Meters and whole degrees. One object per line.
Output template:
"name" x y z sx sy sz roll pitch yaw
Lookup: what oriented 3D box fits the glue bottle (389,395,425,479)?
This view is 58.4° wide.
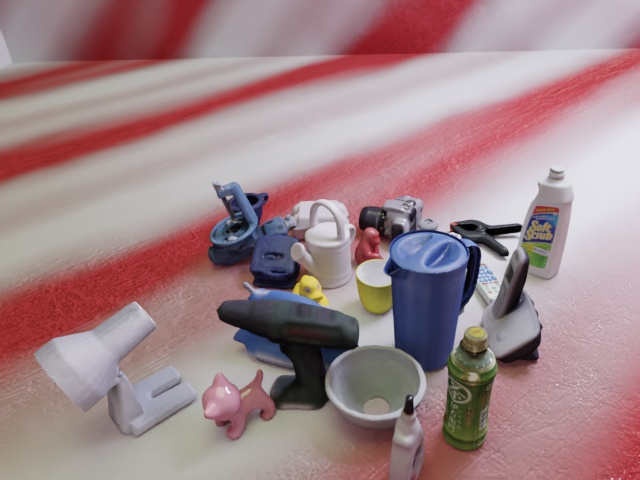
"glue bottle" 0.126 0.286 0.823 0.037 0.173 0.078 12 36 23

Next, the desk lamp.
"desk lamp" -0.332 0.215 0.942 0.204 0.214 0.117 -28 40 -32

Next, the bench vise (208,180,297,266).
"bench vise" -0.168 -0.051 1.329 0.208 0.220 0.121 -19 36 -22

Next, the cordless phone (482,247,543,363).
"cordless phone" 0.356 0.118 1.046 0.094 0.185 0.147 -2 33 2

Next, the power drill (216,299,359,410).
"power drill" -0.048 0.187 0.960 0.229 0.209 0.075 -1 33 4

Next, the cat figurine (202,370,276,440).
"cat figurine" -0.140 0.261 0.941 0.128 0.118 0.067 -27 40 -31

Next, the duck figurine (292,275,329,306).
"duck figurine" -0.023 0.112 1.187 0.078 0.086 0.104 -20 36 -23

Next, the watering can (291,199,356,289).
"watering can" 0.013 0.005 1.247 0.100 0.194 0.173 11 36 22

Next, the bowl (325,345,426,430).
"bowl" 0.093 0.258 0.960 0.167 0.075 0.167 -3 33 2

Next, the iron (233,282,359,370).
"iron" -0.034 0.156 1.069 0.257 0.142 0.119 9 35 19

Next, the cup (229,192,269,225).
"cup" -0.176 -0.066 1.467 0.118 0.095 0.091 -30 41 -34

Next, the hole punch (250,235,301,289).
"hole punch" -0.098 0.048 1.287 0.108 0.091 0.101 3 34 10

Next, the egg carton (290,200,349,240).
"egg carton" -0.002 -0.051 1.449 0.150 0.069 0.107 -3 33 2

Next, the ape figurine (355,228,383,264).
"ape figurine" 0.117 0.014 1.316 0.076 0.092 0.078 7 35 16

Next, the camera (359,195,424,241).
"camera" 0.174 -0.060 1.416 0.136 0.101 0.143 12 36 22
